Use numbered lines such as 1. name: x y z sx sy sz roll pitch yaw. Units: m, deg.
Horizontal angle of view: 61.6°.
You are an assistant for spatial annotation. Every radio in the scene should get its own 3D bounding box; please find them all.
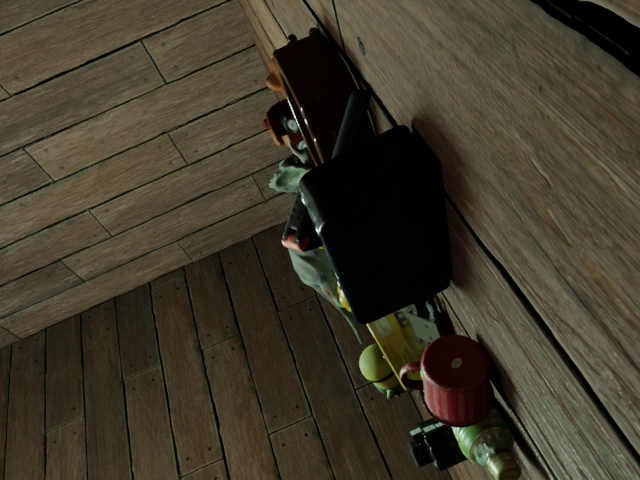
1. radio: 0.068 -0.003 0.599 0.229 0.131 0.073 66 178 -50

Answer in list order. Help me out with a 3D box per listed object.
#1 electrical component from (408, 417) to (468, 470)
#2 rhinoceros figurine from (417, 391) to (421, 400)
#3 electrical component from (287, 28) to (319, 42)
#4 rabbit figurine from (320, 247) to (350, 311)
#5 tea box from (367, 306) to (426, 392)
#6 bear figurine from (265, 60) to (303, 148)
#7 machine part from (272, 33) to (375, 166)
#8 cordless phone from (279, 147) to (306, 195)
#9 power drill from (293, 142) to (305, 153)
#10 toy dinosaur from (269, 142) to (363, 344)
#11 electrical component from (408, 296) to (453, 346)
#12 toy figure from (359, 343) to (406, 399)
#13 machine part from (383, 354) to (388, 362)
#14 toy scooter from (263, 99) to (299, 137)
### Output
1. electrical component: 0.203 0.305 0.836 0.115 0.134 0.058 61 -175 -76
2. rhinoceros figurine: 0.210 0.256 1.166 0.112 0.073 0.190 64 -179 -60
3. electrical component: -0.023 -0.283 0.840 0.093 0.063 0.021 82 165 -54
4. rabbit figurine: 0.059 0.016 0.775 0.121 0.162 0.173 73 -173 -73
5. tea box: 0.148 0.163 0.924 0.170 0.098 0.068 61 -174 22
6. bear figurine: -0.075 -0.322 1.206 0.195 0.132 0.120 60 165 -26
7. machine part: 0.012 -0.182 0.794 0.200 0.087 0.202 67 180 -55
8. cordless phone: -0.032 -0.197 1.102 0.184 0.147 0.089 65 171 -14
9. power drill: -0.005 -0.143 1.293 0.232 0.086 0.207 118 145 -58
10. toy dinosaur: 0.001 0.001 0.997 0.131 0.192 0.404 -25 -58 -53
11. electrical component: 0.173 0.124 0.838 0.078 0.045 0.102 7 129 56
12. toy figure: 0.139 0.276 1.122 0.082 0.089 0.180 43 166 34
13. machine part: 0.165 0.197 1.042 0.179 0.056 0.179 45 -165 -16
14. toy scooter: -0.039 -0.231 0.991 0.184 0.135 0.075 -119 6 -67
